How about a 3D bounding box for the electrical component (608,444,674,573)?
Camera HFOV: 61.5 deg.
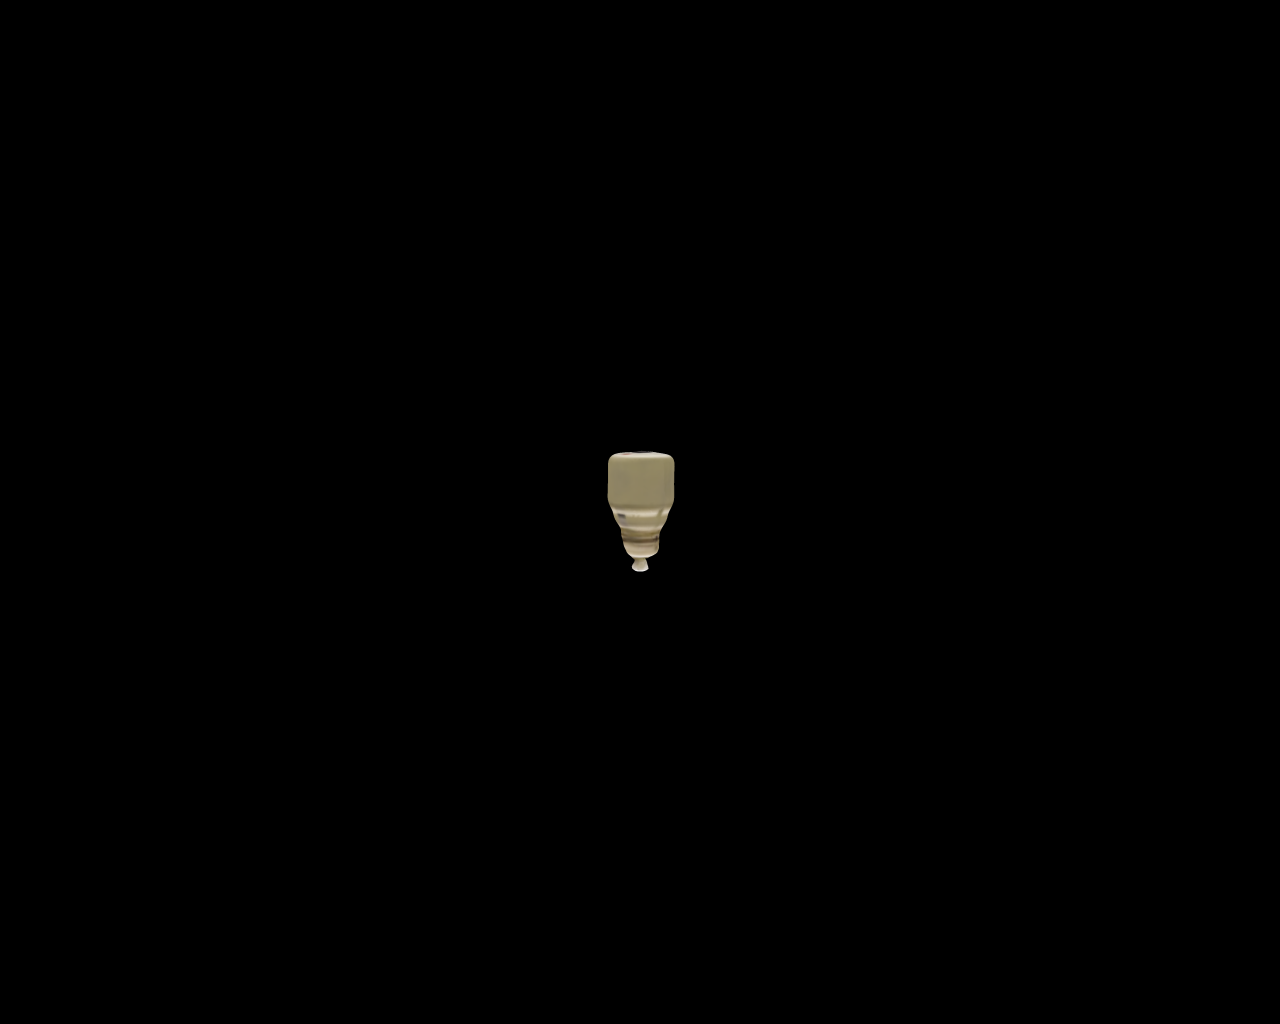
[{"bbox_3d":[0.001,-0.003,0.650,0.040,0.078,0.040,0,7,0],"label":"electrical component"}]
